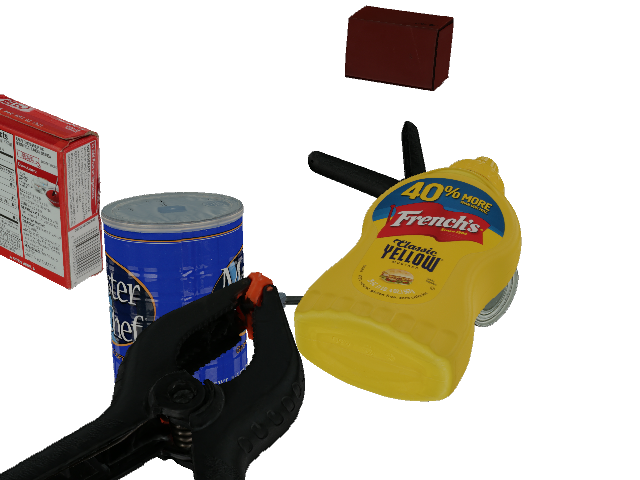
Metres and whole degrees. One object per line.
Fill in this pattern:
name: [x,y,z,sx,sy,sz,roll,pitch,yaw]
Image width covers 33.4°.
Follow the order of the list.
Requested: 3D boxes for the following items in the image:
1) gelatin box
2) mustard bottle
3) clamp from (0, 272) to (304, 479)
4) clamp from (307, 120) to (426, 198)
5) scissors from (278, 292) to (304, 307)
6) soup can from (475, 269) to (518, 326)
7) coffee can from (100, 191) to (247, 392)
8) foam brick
gelatin box: [-0.155,-0.027,0.584,0.073,0.089,0.030,22,35,27]
mustard bottle: [0.067,0.008,0.639,0.096,0.058,0.191,15,43,23]
clamp: [-0.048,0.080,0.425,0.120,0.039,0.171,25,48,18]
clamp: [0.094,-0.056,1.244,0.164,0.036,0.210,-16,52,-28]
scissors: [-0.057,0.069,1.117,0.202,0.016,0.096,5,19,8]
soup can: [0.119,0.028,0.964,0.068,0.068,0.102,0,21,-46]
coffee can: [-0.106,0.043,0.790,0.103,0.140,0.103,-1,15,0]
foam brick: [0.064,-0.158,0.876,0.078,0.051,0.053,12,26,18]
